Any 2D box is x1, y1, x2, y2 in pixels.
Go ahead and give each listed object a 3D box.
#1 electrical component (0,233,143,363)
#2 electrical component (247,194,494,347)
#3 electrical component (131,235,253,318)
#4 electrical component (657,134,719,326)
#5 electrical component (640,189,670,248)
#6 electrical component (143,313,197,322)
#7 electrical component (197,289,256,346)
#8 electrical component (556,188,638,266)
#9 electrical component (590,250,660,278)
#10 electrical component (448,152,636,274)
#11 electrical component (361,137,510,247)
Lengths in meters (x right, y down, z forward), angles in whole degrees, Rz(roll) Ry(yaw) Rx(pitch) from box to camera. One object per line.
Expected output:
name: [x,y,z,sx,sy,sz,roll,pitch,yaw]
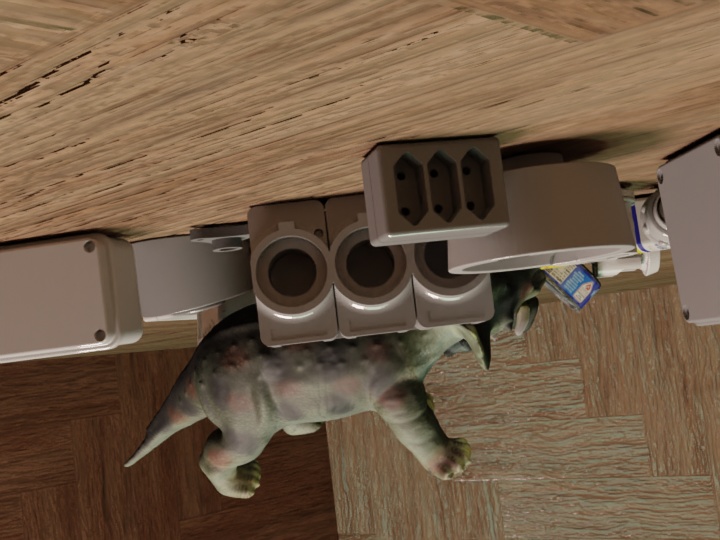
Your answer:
electrical component: [-0.214,0.020,0.735,0.113,0.078,0.057,-8,178,9]
electrical component: [0.006,-0.002,0.705,0.150,0.089,0.061,-7,175,-1]
electrical component: [-0.132,-0.001,0.830,0.099,0.064,0.099,-14,-173,2]
electrical component: [0.232,-0.025,0.647,0.056,0.108,0.108,-9,175,-6]
electrical component: [0.237,-0.045,0.807,0.048,0.048,0.062,-7,169,7]
electrical component: [-0.174,0.024,1.007,0.076,0.047,0.083,-10,174,37]
electrical component: [-0.093,0.033,0.938,0.100,0.099,0.048,-4,-173,-28]
electrical component: [0.167,-0.032,0.805,0.080,0.051,0.080,-7,175,-1]
electrical component: [0.246,-0.022,1.001,0.057,0.058,0.078,-4,176,6]
electrical component: [0.102,-0.035,0.627,0.108,0.060,0.108,-7,175,-1]
electrical component: [0.034,-0.038,0.575,0.066,0.047,0.077,-6,175,-13]
